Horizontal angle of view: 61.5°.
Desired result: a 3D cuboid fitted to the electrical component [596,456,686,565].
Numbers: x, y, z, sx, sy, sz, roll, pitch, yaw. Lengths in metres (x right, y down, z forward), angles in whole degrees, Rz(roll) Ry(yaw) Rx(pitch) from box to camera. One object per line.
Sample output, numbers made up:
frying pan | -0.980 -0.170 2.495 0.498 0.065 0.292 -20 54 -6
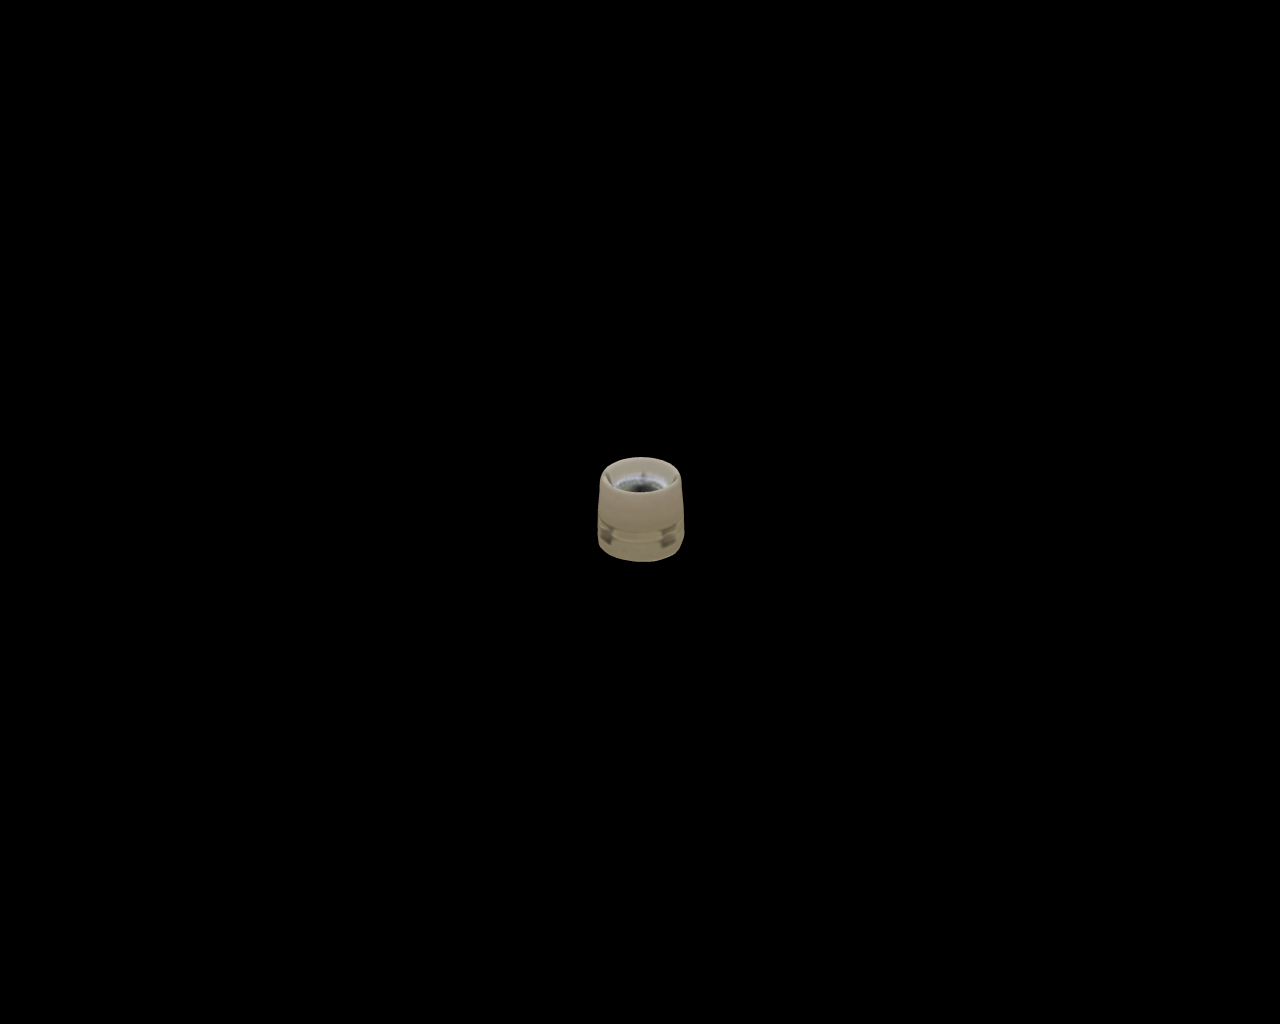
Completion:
electrical component | 0.001 -0.003 0.650 0.055 0.047 0.055 0 30 0
